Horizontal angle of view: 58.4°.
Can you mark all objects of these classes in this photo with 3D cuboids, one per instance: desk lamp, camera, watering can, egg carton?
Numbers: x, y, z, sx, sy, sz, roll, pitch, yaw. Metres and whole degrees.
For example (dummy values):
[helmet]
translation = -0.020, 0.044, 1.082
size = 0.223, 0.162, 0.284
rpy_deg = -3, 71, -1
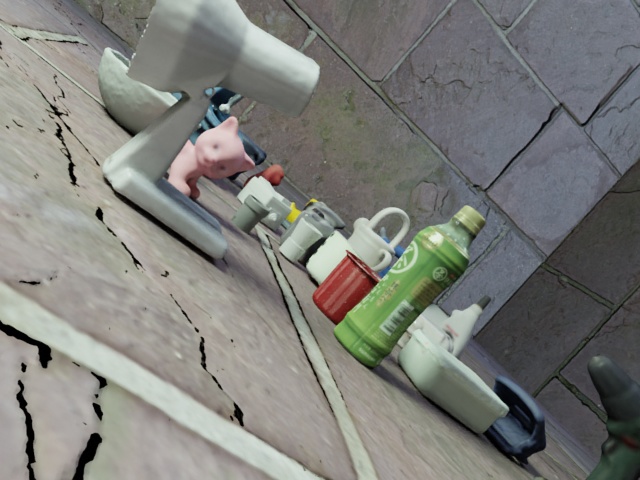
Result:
[desk lamp]
translation = -0.114, -0.128, 0.549
size = 0.204, 0.213, 0.117
rpy_deg = 39, 5, -25
[camera]
translation = 0.009, 0.004, 1.021
size = 0.137, 0.100, 0.143
rpy_deg = 41, 5, -5
[watering can]
translation = 0.112, 0.006, 1.247
size = 0.172, 0.194, 0.101
rpy_deg = 45, 6, 38
[egg carton]
translation = 0.171, 0.166, 1.028
size = 0.150, 0.069, 0.107
rpy_deg = 43, 5, 22

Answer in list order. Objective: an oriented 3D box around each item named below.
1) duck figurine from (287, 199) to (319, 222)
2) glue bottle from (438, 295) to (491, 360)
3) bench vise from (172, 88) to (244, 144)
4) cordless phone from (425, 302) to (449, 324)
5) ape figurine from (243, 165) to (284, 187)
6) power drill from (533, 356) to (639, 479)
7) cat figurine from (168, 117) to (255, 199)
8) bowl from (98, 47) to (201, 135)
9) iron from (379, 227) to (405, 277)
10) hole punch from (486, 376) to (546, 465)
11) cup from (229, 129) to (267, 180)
[duck figurine]
translation = -0.031, -0.059, 1.358
size = 0.104, 0.086, 0.078
rpy_deg = 42, 5, 10
[glue bottle]
translation = 0.269, 0.173, 1.115
size = 0.078, 0.173, 0.037
rpy_deg = 44, 6, 34
[bench vise]
translation = -0.192, -0.252, 1.019
size = 0.207, 0.219, 0.122
rpy_deg = 42, 5, 15
[cordless phone]
translation = 0.256, 0.136, 1.276
size = 0.094, 0.185, 0.147
rpy_deg = 37, 6, -43
[ape figurine]
translation = -0.114, -0.122, 1.235
size = 0.076, 0.092, 0.078
rpy_deg = 41, 5, 0
[power drill]
translation = 0.409, 0.307, 0.808
size = 0.230, 0.208, 0.075
rpy_deg = 41, 5, -3
[cat figurine]
translation = -0.151, -0.116, 0.726
size = 0.128, 0.117, 0.067
rpy_deg = 42, 5, 3
[bowl]
translation = -0.261, -0.196, 0.838
size = 0.167, 0.074, 0.167
rpy_deg = 41, 5, -4
[iron]
translation = 0.195, 0.091, 1.456
size = 0.259, 0.141, 0.118
rpy_deg = 40, 5, -15
[hole punch]
translation = 0.307, 0.284, 0.911
size = 0.101, 0.091, 0.108
rpy_deg = 37, 6, -40
[cup]
translation = -0.167, -0.167, 1.199
size = 0.092, 0.095, 0.117
rpy_deg = 36, 7, -47
